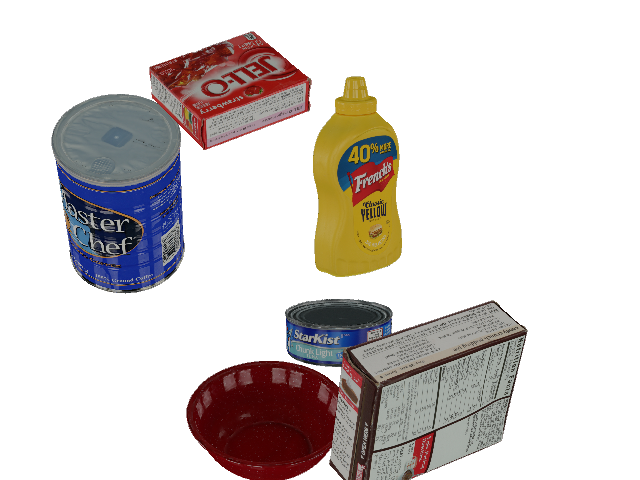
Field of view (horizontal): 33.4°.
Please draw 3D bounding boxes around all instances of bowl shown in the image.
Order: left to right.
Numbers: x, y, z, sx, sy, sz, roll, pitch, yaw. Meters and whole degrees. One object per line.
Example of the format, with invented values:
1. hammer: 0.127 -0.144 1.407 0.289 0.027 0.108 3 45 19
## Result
1. bowl: -0.052 0.190 1.067 0.162 0.055 0.162 1 31 -1

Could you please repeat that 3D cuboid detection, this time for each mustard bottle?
1. mustard bottle: 0.036 -0.066 1.055 0.096 0.192 0.058 -15 21 -35

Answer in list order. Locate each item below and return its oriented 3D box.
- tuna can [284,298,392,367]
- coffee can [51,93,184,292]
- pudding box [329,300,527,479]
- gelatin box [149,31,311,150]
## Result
1. tuna can: 0.015 0.073 0.851 0.086 0.034 0.086 0 11 0
2. coffee can: -0.168 -0.038 0.906 0.102 0.103 0.140 0 -41 -5
3. pudding box: 0.063 0.093 0.631 0.113 0.090 0.039 -16 37 -30
4. gelatin box: -0.062 -0.106 0.737 0.089 0.030 0.073 -25 49 -25
